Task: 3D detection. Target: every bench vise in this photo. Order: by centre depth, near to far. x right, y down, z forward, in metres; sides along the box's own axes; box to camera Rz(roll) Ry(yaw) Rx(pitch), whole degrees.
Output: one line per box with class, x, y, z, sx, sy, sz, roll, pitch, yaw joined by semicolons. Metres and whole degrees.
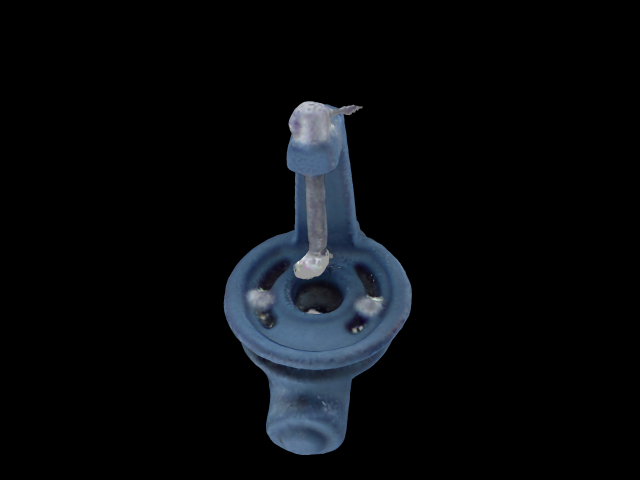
bench vise;-0.008;0.002;0.398;0.121;0.220;0.207;-5;26;-9
